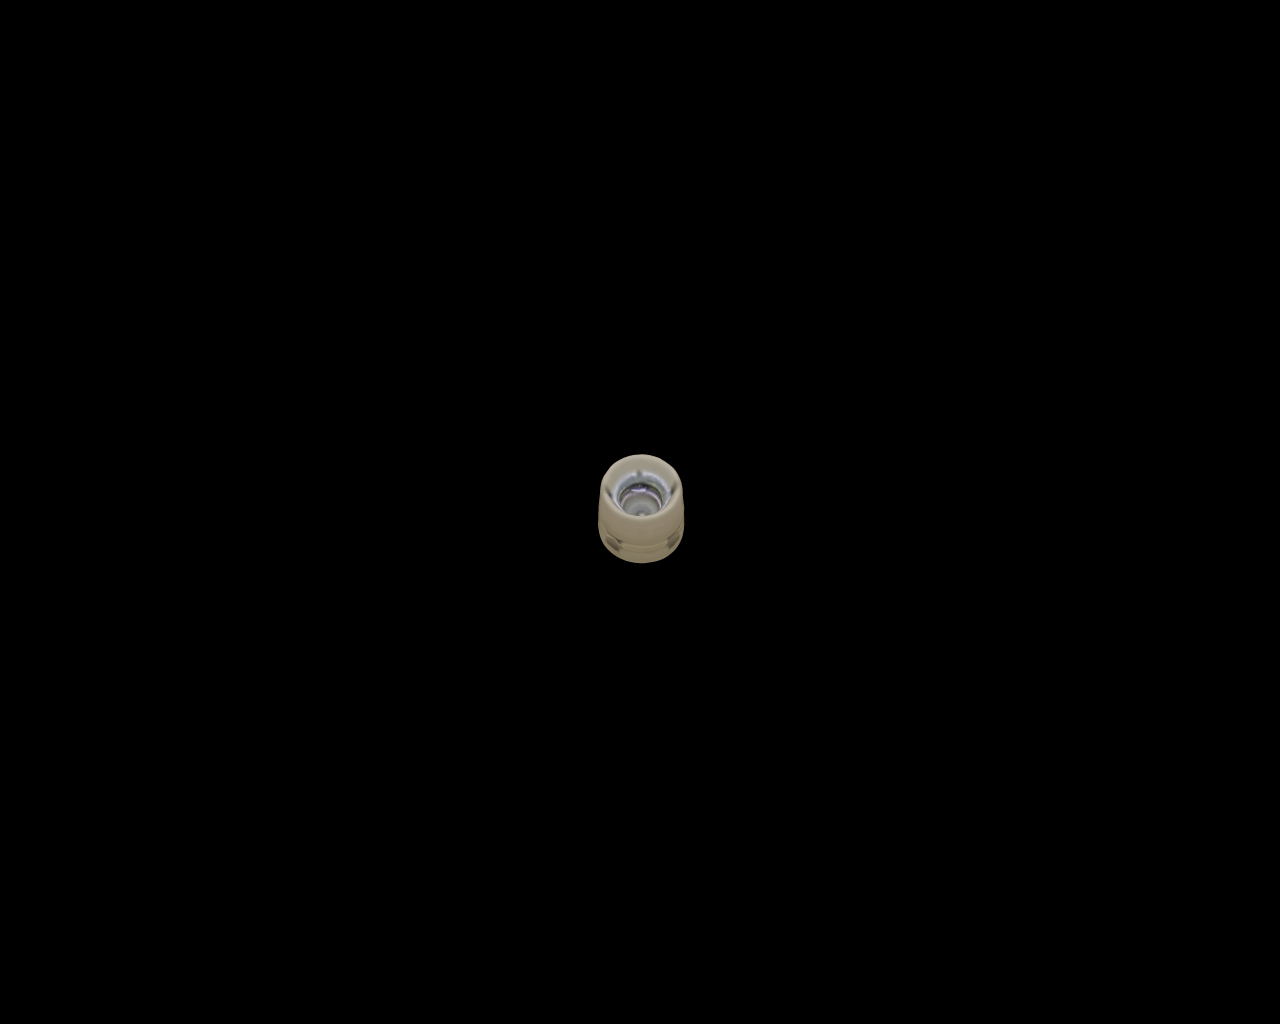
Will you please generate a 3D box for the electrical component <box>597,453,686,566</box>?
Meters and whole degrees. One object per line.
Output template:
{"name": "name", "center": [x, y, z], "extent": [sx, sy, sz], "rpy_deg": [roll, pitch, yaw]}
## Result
{"name": "electrical component", "center": [0.001, -0.003, 0.650], "extent": [0.055, 0.055, 0.047], "rpy_deg": [0, -34, 0]}
